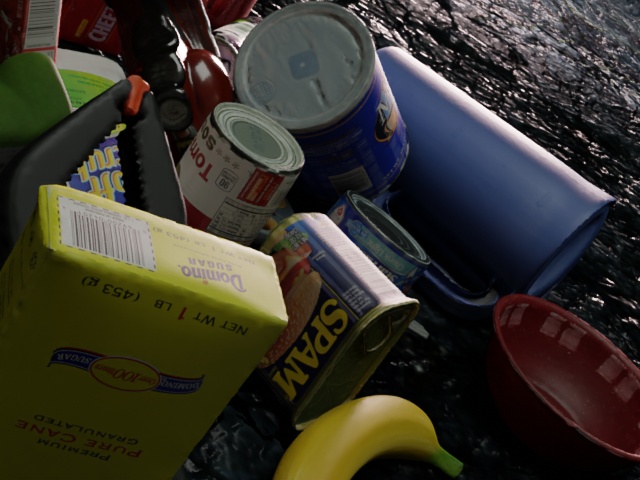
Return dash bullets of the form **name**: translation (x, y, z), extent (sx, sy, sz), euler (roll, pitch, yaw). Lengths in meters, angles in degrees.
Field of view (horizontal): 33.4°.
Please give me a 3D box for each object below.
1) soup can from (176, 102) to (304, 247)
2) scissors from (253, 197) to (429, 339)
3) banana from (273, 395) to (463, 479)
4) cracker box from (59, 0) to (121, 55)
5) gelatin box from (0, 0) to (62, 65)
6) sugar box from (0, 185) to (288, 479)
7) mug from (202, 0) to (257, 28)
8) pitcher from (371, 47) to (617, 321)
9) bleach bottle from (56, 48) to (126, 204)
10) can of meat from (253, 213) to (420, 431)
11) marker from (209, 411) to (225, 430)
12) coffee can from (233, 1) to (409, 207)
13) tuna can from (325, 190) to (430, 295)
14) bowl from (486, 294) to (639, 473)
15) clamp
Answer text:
- **soup can**: translation (-0.063, -0.028, 0.676), extent (0.068, 0.102, 0.068), euler (27, 29, -17)
- **scissors**: translation (-0.005, 0.001, 0.792), extent (0.201, 0.016, 0.096), euler (29, 28, -14)
- **banana**: translation (0.020, 0.126, 0.600), extent (0.070, 0.037, 0.197), euler (46, 29, 21)
- **cracker box**: translation (-0.187, -0.282, 0.869), extent (0.071, 0.164, 0.214), euler (10, 37, -44)
- **gelatin box**: translation (-0.183, -0.110, 0.594), extent (0.073, 0.089, 0.030), euler (23, 25, 24)
- **sugar box**: translation (-0.097, 0.067, 0.407), extent (0.093, 0.176, 0.048), euler (20, 29, -27)
- **mug**: translation (-0.091, -0.250, 1.016), extent (0.093, 0.082, 0.117), euler (23, 30, -24)
- **pitcher**: translation (0.110, -0.049, 0.899), extent (0.243, 0.145, 0.149), euler (42, 15, 19)
- **bleach bottle**: translation (-0.123, -0.011, 0.627), extent (0.102, 0.068, 0.251), euler (4, 43, -43)
- **can of meat**: translation (-0.004, 0.046, 0.630), extent (0.084, 0.102, 0.057), euler (47, 29, 24)
- **marker**: translation (-0.072, 0.062, 0.617), extent (0.020, 0.020, 0.121), euler (20, 31, -29)
- **coffee can**: translation (0.005, -0.098, 0.801), extent (0.103, 0.103, 0.140), euler (50, -2, 25)
- **tuna can**: translation (0.041, 0.002, 0.801), extent (0.086, 0.034, 0.086), euler (39, 13, -11)
- **bowl**: translation (0.177, 0.114, 0.778), extent (0.162, 0.055, 0.162), euler (27, 28, -16)
- **clamp**: translation (-0.123, 0.021, 0.490), extent (0.164, 0.036, 0.210), euler (14, 77, -30)
